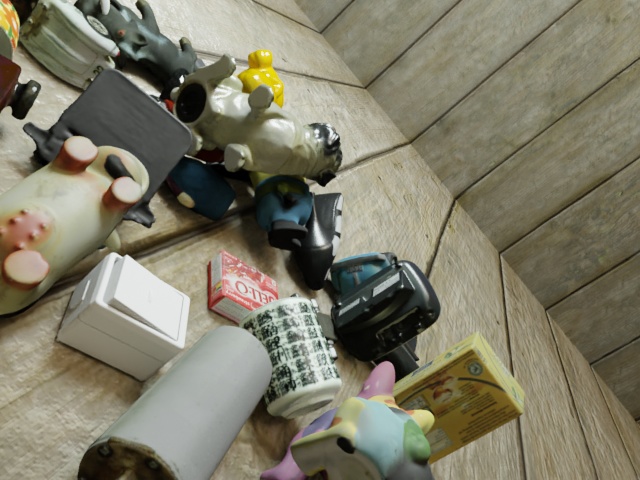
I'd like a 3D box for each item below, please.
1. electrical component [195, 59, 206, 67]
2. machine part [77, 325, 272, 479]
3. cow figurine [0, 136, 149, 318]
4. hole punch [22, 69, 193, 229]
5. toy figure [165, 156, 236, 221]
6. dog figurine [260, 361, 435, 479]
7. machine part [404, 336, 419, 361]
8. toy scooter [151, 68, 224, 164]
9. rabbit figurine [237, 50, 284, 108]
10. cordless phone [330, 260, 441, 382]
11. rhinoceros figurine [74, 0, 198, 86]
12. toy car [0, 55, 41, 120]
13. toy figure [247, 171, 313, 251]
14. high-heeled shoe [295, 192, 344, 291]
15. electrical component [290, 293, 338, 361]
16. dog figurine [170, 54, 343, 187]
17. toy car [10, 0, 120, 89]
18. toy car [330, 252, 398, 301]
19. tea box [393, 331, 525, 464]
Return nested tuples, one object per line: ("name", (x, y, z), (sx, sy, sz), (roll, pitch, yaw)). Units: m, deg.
("electrical component", (-0.189, -0.239, 0.875), (0.119, 0.048, 0.075), (55, 21, 12))
("machine part", (-0.098, 0.134, 0.407), (0.079, 0.079, 0.243), (50, 20, -3))
("cow figurine", (-0.199, -0.014, 0.415), (0.085, 0.127, 0.195), (45, 36, -12))
("hole punch", (-0.209, -0.091, 0.542), (0.142, 0.116, 0.092), (42, -18, -25))
("toy figure", (-0.173, -0.083, 0.641), (0.154, 0.058, 0.064), (38, 18, -17))
("dog figurine", (0.057, 0.185, 0.510), (0.108, 0.191, 0.219), (48, 36, 10))
("machine part", (0.133, 0.159, 0.883), (0.084, 0.039, 0.139), (47, 22, 5))
("toy scooter", (-0.166, -0.163, 0.740), (0.135, 0.075, 0.184), (31, 27, -14))
("rabbit figurine", (-0.115, -0.243, 0.938), (0.173, 0.122, 0.162), (-127, -163, -78))
("cordless phone", (0.117, 0.133, 0.748), (0.184, 0.146, 0.089), (50, 16, -16))
("rhinoceros figurine", (-0.264, -0.283, 0.777), (0.190, 0.073, 0.112), (31, 39, -45))
("toy car", (-0.292, -0.094, 0.424), (0.089, 0.053, 0.202), (26, 35, -28))
("toy figure", (-0.057, -0.072, 0.750), (0.089, 0.082, 0.180), (28, 41, -35))
("high-heeled shoe", (-0.002, -0.003, 0.861), (0.248, 0.086, 0.145), (-15, 101, -85))
("electrical component", (-0.007, 0.113, 0.697), (0.063, 0.021, 0.094), (25, 34, -48))
("dog figurine", (-0.075, -0.137, 0.683), (0.172, 0.121, 0.190), (43, 15, 25))
("toy car", (-0.321, -0.254, 0.598), (0.201, 0.073, 0.056), (41, 20, -24))
("toy car", (0.083, 0.084, 0.840), (0.161, 0.109, 0.103), (38, 46, -58))
("tea box", (0.154, 0.203, 0.669), (0.098, 0.169, 0.068), (55, 21, 7))
